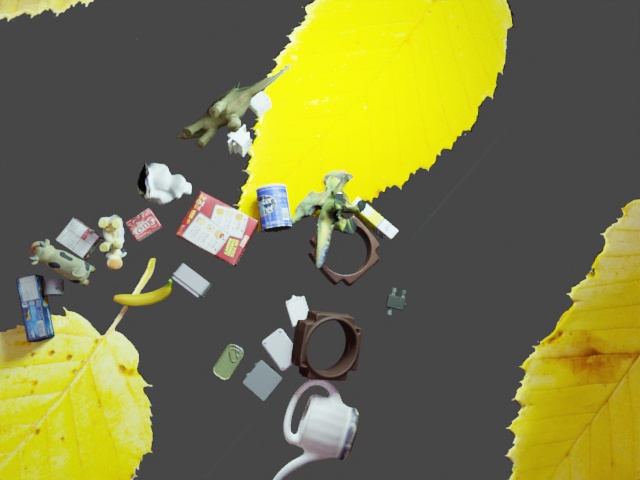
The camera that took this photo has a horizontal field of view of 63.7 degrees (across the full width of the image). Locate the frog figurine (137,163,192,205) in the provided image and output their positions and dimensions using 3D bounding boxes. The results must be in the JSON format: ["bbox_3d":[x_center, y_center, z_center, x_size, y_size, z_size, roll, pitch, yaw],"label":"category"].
[{"bbox_3d":[-0.509,-0.183,1.691,0.160,0.139,0.121,0,-23,-41],"label":"frog figurine"}]

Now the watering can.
[{"bbox_3d":[-0.011,0.600,1.550,0.224,0.353,0.102,19,-18,-1],"label":"watering can"}]

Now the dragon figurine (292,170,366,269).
[{"bbox_3d":[0.005,-0.083,1.654,0.242,0.418,0.120,-5,-43,48],"label":"dragon figurine"}]
